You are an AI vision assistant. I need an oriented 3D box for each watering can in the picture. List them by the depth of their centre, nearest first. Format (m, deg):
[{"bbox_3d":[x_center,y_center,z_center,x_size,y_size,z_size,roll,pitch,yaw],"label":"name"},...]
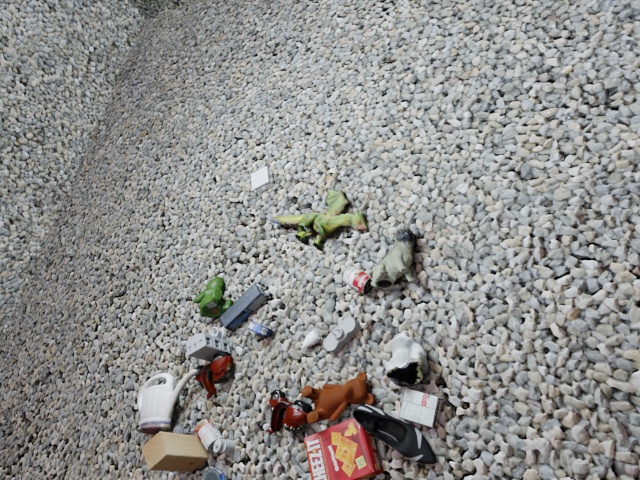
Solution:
[{"bbox_3d":[-0.597,0.620,1.979,0.344,0.103,0.229,-23,56,32],"label":"watering can"}]

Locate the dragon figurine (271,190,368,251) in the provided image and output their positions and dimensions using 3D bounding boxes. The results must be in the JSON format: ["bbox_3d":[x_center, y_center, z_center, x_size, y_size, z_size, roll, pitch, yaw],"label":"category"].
[{"bbox_3d":[0.006,-0.101,2.005,0.414,0.119,0.246,25,64,38],"label":"dragon figurine"}]

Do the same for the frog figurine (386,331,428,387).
[{"bbox_3d":[0.261,0.365,1.581,0.136,0.122,0.162,-46,14,16],"label":"frog figurine"}]
